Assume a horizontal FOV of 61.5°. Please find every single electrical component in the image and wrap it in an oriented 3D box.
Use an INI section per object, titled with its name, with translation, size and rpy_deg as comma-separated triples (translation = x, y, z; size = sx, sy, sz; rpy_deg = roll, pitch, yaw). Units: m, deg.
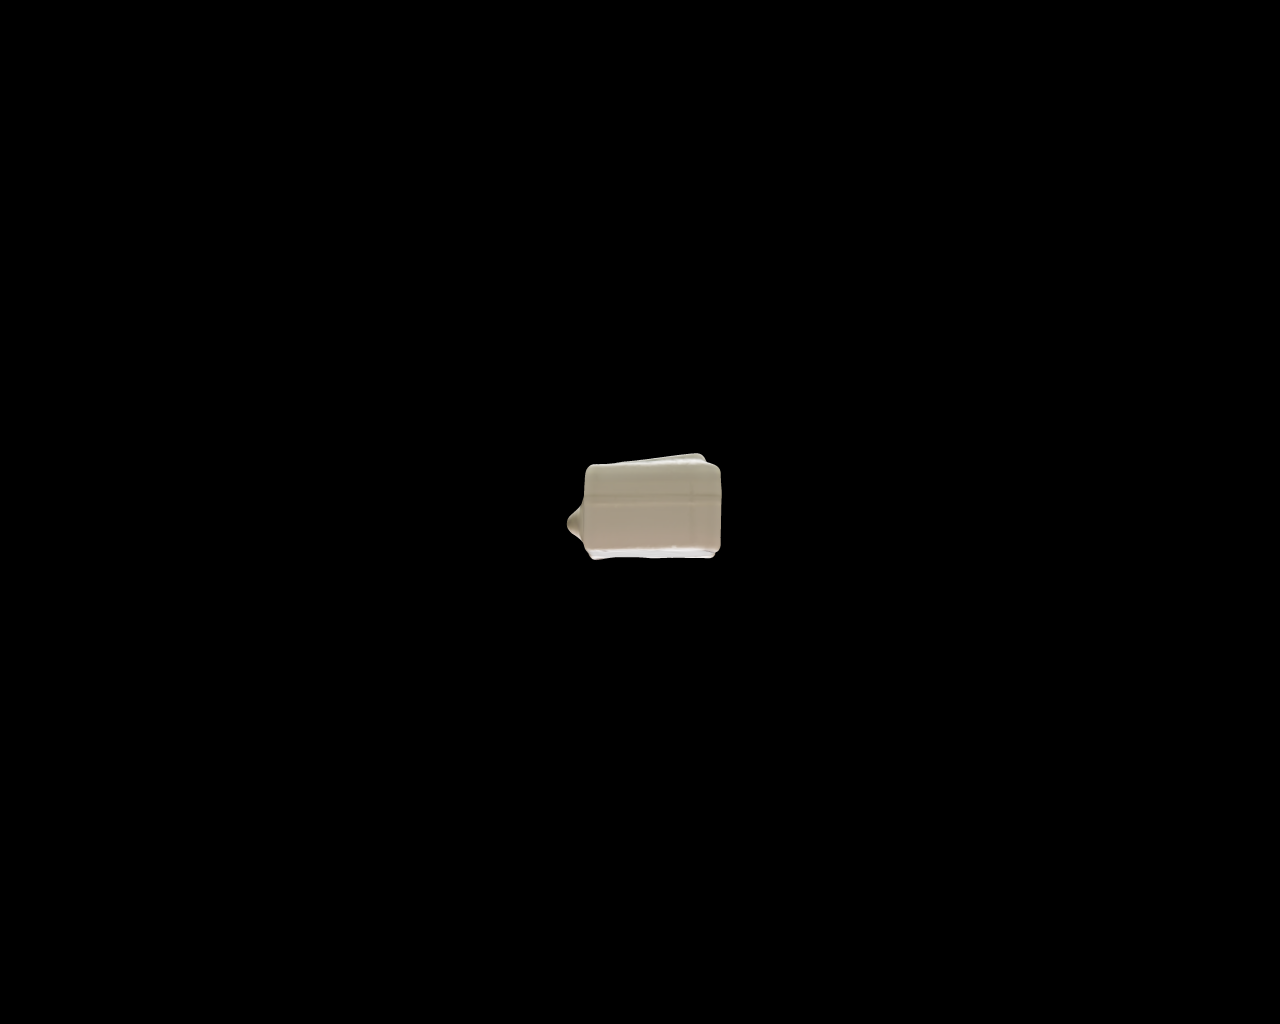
[electrical component]
translation = 0.001, -0.003, 0.650
size = 0.096, 0.061, 0.061
rpy_deg = 0, -7, 0
